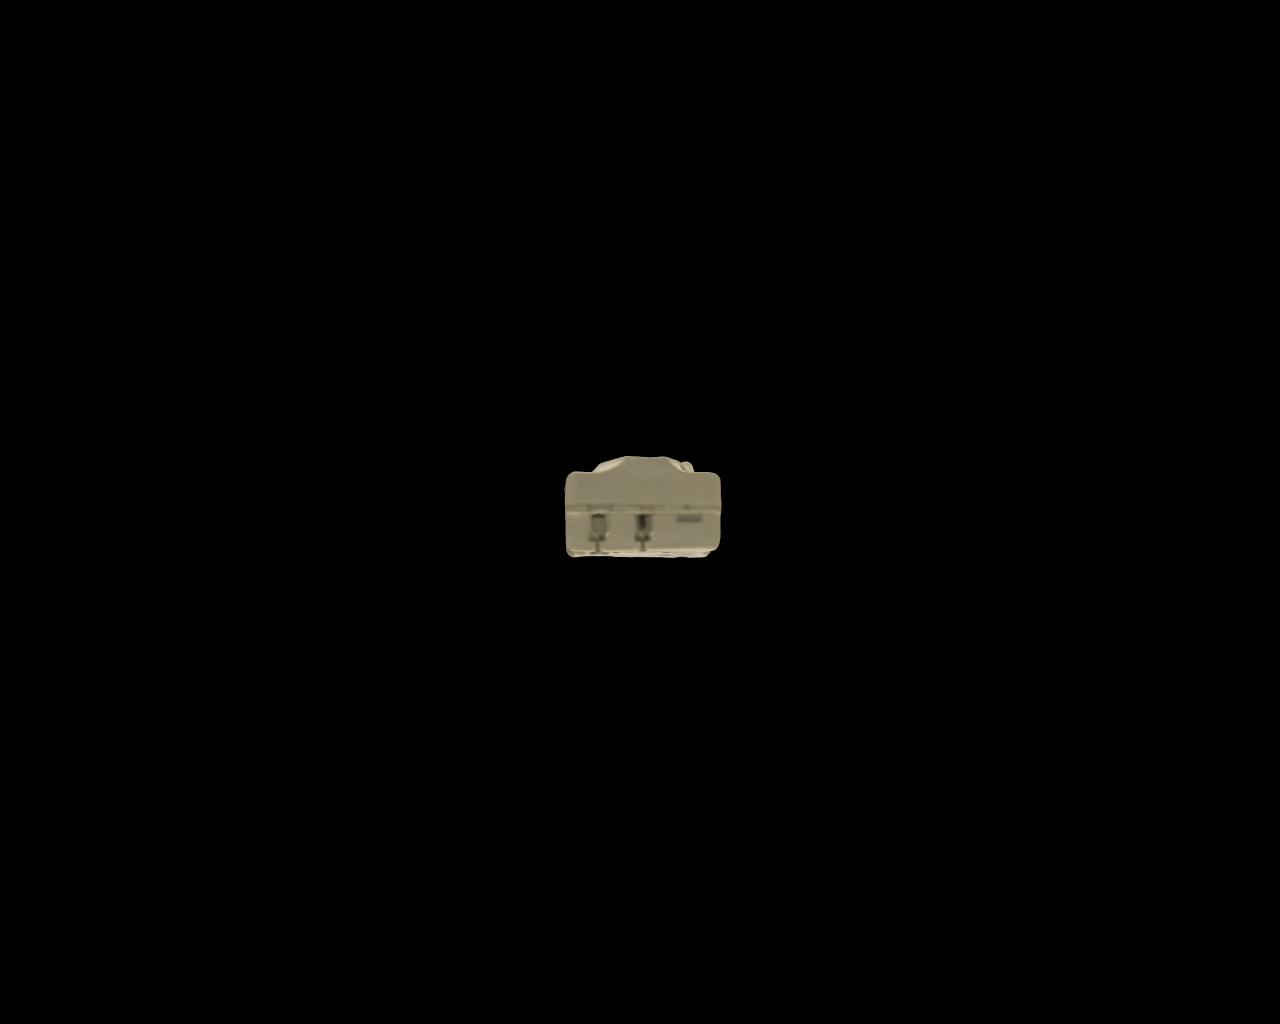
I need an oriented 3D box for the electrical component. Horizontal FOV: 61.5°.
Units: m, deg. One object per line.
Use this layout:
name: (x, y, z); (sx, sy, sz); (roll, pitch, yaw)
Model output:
electrical component: (0.001, -0.003, 0.650); (0.089, 0.055, 0.050); (1, -7, -5)
